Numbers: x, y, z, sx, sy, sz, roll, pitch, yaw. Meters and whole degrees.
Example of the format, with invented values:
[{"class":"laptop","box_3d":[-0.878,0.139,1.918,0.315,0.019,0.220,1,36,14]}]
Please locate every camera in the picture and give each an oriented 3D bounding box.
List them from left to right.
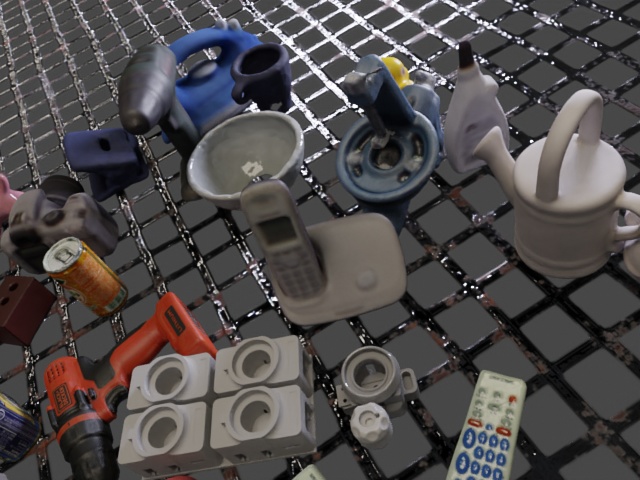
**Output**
[{"class":"camera","box_3d":[-0.373,-0.038,0.822,0.143,0.101,0.136,-14,49,9]}]

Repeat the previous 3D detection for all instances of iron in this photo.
[{"class":"iron","box_3d":[-0.181,-0.274,0.915,0.258,0.142,0.118,-41,50,-14]}]

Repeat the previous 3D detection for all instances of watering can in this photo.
[{"class":"watering can","box_3d":[0.230,-0.057,0.553,0.172,0.194,0.101,8,56,26]}]

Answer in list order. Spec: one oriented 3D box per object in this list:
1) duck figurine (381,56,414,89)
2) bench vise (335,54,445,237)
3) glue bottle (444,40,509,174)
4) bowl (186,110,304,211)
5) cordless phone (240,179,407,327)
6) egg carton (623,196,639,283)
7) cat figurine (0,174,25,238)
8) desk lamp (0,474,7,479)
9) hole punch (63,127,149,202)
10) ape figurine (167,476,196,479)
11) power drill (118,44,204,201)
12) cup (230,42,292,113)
[{"class":"duck figurine","box_3d":[0.100,-0.218,0.803,0.077,0.086,0.104,-28,48,-3]},{"class":"bench vise","box_3d":[0.074,-0.137,0.657,0.121,0.220,0.207,-5,51,17]},{"class":"glue bottle","box_3d":[0.178,-0.156,0.666,0.078,0.173,0.037,-23,48,2]},{"class":"bowl","box_3d":[-0.092,-0.096,0.782,0.167,0.075,0.167,-10,50,12]},{"class":"cordless phone","box_3d":[0.005,0.002,0.593,0.147,0.185,0.094,-17,49,7]},{"class":"egg carton","box_3d":[0.369,0.003,0.537,0.150,0.070,0.107,4,54,23]},{"class":"cat figurine","box_3d":[-0.525,-0.054,0.880,0.128,0.118,0.067,-31,49,-6]},{"class":"desk lamp","box_3d":[-0.318,0.273,0.474,0.117,0.214,0.203,14,59,29]},{"class":"hole punch","box_3d":[-0.332,-0.133,0.890,0.101,0.091,0.108,-30,49,-5]},{"class":"ape figurine","box_3d":[-0.137,0.245,0.512,0.077,0.092,0.076,2,53,22]},{"class":"power drill","box_3d":[-0.201,-0.156,0.782,0.075,0.209,0.229,-20,49,4]},{"class":"cup","box_3d":[-0.085,-0.229,0.874,0.091,0.095,0.118,15,59,30]}]
